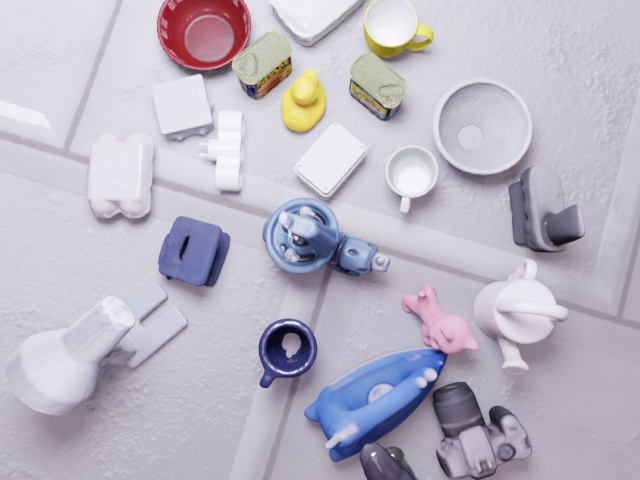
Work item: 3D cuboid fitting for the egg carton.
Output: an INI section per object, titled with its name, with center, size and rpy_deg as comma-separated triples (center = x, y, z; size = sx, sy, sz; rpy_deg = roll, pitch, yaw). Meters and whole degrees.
[egg carton]
center = -0.332, -0.109, 0.961
size = 0.107, 0.069, 0.150
rpy_deg = 0, 84, -1

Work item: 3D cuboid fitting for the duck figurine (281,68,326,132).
[duck figurine]
center = -0.029, -0.241, 0.972
size = 0.077, 0.086, 0.105
rpy_deg = 20, 84, 2

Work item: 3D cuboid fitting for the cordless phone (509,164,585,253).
[cordless phone]
center = 0.375, -0.056, 0.908
size = 0.094, 0.185, 0.147
rpy_deg = -8, 84, -1

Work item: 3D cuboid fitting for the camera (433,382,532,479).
[camera]
center = 0.247, 0.295, 0.910
size = 0.143, 0.101, 0.137
rpy_deg = -19, 84, -3

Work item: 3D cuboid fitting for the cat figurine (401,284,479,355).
[cat figurine]
center = 0.193, 0.132, 0.918
size = 0.067, 0.117, 0.128
rpy_deg = -34, 85, -4

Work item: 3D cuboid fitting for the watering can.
[watering can]
center = 0.313, 0.118, 0.884
size = 0.101, 0.194, 0.173
rpy_deg = -9, 84, -2

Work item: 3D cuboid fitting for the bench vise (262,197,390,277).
[bench vise]
center = 0.009, -0.009, 0.880
size = 0.207, 0.219, 0.121
rpy_deg = 1, 84, -1

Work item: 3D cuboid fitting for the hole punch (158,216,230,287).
[hole punch]
center = -0.211, 0.020, 0.938
size = 0.101, 0.091, 0.109
rpy_deg = 17, 84, 1

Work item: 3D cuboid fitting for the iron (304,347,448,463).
[iron]
center = 0.105, 0.245, 0.893
size = 0.258, 0.141, 0.118
rpy_deg = -33, 85, -4

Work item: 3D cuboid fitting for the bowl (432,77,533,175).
[bowl]
center = 0.268, -0.185, 0.976
size = 0.167, 0.074, 0.167
rpy_deg = 0, 84, -1

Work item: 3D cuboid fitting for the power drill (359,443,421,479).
[power drill]
center = 0.121, 0.381, 0.844
size = 0.075, 0.208, 0.229
rpy_deg = -34, 85, -4

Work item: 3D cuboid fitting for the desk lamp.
[desk lamp]
center = -0.328, 0.151, 0.860
size = 0.203, 0.213, 0.118
rpy_deg = -40, 85, -5

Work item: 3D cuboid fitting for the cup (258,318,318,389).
[cup]
center = -0.056, 0.183, 0.920
size = 0.091, 0.095, 0.118
rpy_deg = 32, 84, 3
